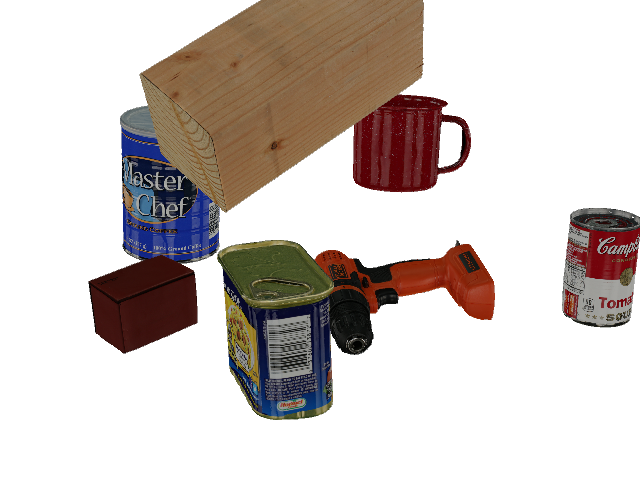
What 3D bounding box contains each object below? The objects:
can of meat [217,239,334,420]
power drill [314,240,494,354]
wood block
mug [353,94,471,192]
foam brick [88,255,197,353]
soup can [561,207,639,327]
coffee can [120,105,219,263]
[{"bbox_3d":[-0.028,0.056,0.682,0.057,0.084,0.102,-8,21,-16],"label":"can of meat"},{"bbox_3d":[0.090,0.059,1.163,0.187,0.057,0.184,-4,28,-8],"label":"power drill"},{"bbox_3d":[-0.024,-0.128,0.830,0.205,0.091,0.090,-36,58,-21],"label":"wood block"},{"bbox_3d":[0.085,-0.093,1.017,0.117,0.081,0.093,2,15,4],"label":"mug"},{"bbox_3d":[-0.153,0.053,0.923,0.078,0.051,0.053,-22,30,-34],"label":"foam brick"},{"bbox_3d":[0.274,0.026,1.045,0.068,0.102,0.068,1,18,0],"label":"soup can"},{"bbox_3d":[-0.154,-0.060,1.101,0.103,0.140,0.103,3,22,-1],"label":"coffee can"}]
